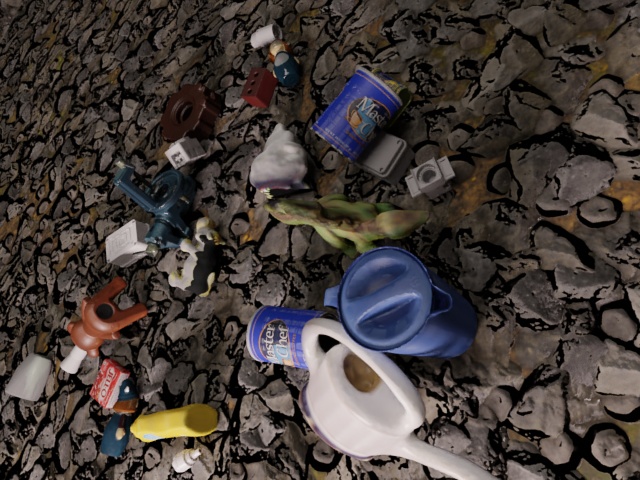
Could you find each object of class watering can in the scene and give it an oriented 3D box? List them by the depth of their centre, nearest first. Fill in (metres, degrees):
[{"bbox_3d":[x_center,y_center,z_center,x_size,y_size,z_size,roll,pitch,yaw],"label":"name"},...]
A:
[{"bbox_3d":[0.090,0.261,0.745,0.350,0.105,0.219,44,142,15],"label":"watering can"}]

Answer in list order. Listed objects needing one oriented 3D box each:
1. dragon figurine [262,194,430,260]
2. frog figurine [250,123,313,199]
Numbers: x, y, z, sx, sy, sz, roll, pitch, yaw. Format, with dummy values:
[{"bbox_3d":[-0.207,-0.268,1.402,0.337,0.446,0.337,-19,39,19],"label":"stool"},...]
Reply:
[{"bbox_3d":[0.003,-0.045,0.890,0.411,0.241,0.123,8,83,33],"label":"dragon figurine"},{"bbox_3d":[-0.085,-0.174,1.071,0.136,0.123,0.161,-17,74,49],"label":"frog figurine"}]
